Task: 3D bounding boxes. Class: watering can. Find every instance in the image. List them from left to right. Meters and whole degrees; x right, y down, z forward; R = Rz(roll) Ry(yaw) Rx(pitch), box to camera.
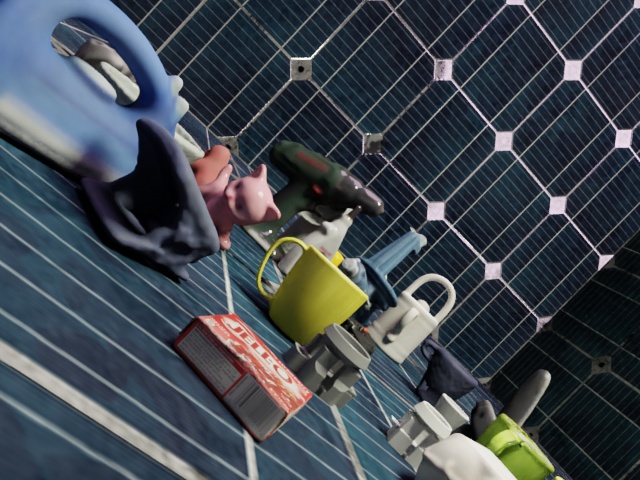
[{"bbox_3d":[0.194,0.152,1.188,0.101,0.194,0.173,43,3,-9],"label":"watering can"}]

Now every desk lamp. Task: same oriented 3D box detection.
[{"bbox_3d":[0.001,-0.047,1.175,0.117,0.213,0.204,45,3,17],"label":"desk lamp"}]

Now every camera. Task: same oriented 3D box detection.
[{"bbox_3d":[-0.289,-0.224,0.871,0.136,0.100,0.144,46,4,31],"label":"camera"}]

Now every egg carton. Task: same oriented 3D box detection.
[{"bbox_3d":[0.153,0.248,0.548,0.107,0.069,0.151,46,4,40],"label":"egg carton"}]

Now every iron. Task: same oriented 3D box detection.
[{"bbox_3d":[-0.200,-0.138,0.512,0.118,0.141,0.259,46,4,39],"label":"iron"}]

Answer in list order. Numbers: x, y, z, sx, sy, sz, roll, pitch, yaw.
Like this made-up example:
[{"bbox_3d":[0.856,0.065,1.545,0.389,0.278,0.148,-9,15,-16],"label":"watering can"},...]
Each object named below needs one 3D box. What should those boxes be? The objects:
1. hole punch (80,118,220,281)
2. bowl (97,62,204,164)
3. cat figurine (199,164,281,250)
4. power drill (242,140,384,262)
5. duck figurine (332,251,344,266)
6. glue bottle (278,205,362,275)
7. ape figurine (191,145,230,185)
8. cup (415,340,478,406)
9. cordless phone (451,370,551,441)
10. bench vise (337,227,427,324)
[{"bbox_3d":[-0.131,-0.036,0.489,0.108,0.091,0.101,46,4,39],"label":"hole punch"},{"bbox_3d":[-0.235,-0.143,0.735,0.167,0.074,0.167,44,3,-3],"label":"bowl"},{"bbox_3d":[-0.110,-0.053,0.739,0.067,0.117,0.127,41,4,-46],"label":"cat figurine"},{"bbox_3d":[-0.030,-0.062,1.031,0.229,0.208,0.076,45,3,13],"label":"power drill"},{"bbox_3d":[0.010,0.058,1.080,0.104,0.086,0.078,45,3,20],"label":"duck figurine"},{"bbox_3d":[0.009,0.004,0.987,0.037,0.173,0.078,46,4,41],"label":"glue bottle"},{"bbox_3d":[-0.171,-0.104,0.865,0.078,0.092,0.076,42,4,-31],"label":"ape figurine"},{"bbox_3d":[0.205,0.244,1.013,0.117,0.095,0.092,45,3,14],"label":"cup"},{"bbox_3d":[0.302,0.282,0.919,0.094,0.185,0.148,44,3,12],"label":"cordless phone"},{"bbox_3d":[0.109,0.063,1.040,0.121,0.219,0.208,44,3,10],"label":"bench vise"}]
